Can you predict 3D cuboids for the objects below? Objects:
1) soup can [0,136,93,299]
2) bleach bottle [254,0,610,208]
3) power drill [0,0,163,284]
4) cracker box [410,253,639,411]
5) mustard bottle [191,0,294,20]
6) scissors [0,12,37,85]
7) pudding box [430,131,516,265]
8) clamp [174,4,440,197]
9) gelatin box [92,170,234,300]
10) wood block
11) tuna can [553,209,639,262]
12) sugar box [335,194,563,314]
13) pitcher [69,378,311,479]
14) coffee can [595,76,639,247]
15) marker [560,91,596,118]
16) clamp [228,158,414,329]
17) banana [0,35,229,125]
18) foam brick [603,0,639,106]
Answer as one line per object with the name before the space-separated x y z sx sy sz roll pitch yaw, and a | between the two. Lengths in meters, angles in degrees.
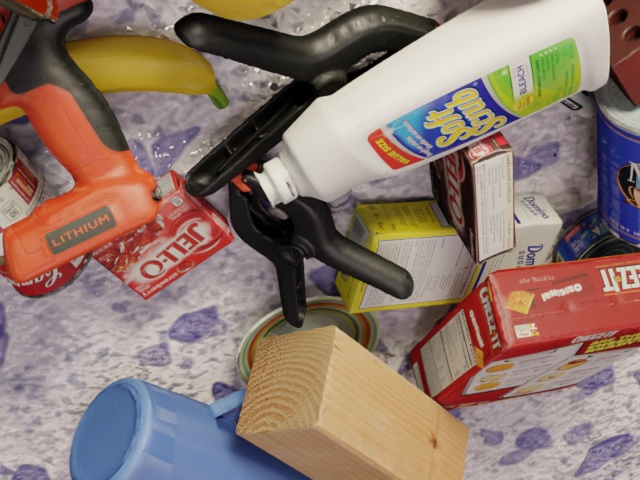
soup can | -0.210 -0.015 0.732 0.068 0.068 0.102 -27 136 4
bleach bottle | 0.073 -0.091 0.729 0.251 0.068 0.102 -29 149 -2
power drill | -0.191 -0.072 0.634 0.184 0.057 0.187 -25 107 -6
cracker box | 0.189 0.083 0.935 0.164 0.072 0.214 -7 159 -16
mustard bottle | -0.082 -0.181 0.557 0.096 0.058 0.191 -19 155 37
scissors | -0.153 -0.180 0.584 0.201 0.016 0.096 -50 122 -5
pudding box | 0.114 -0.051 0.814 0.039 0.090 0.113 -20 137 -5
clamp | -0.006 -0.105 0.737 0.209 0.036 0.165 -16 148 -23
gelatin box | -0.121 -0.003 0.808 0.089 0.030 0.073 -33 136 11
wood block | 0.035 0.165 0.928 0.090 0.090 0.205 -14 140 38
tuna can | 0.259 0.011 0.975 0.086 0.034 0.086 -12 136 -12
sugar box | 0.108 0.010 0.905 0.176 0.048 0.093 -5 135 -22
pitcher | -0.092 0.204 0.960 0.145 0.149 0.242 -15 144 42
coffee can | 0.270 -0.074 0.841 0.103 0.103 0.140 -21 140 -2
marker | 0.172 -0.125 0.817 0.120 0.020 0.020 23 120 -37
clamp | -0.005 0.001 0.822 0.120 0.039 0.171 -14 130 22
banana | -0.152 -0.101 0.696 0.197 0.037 0.070 -7 132 -16
foam brick | 0.224 -0.147 0.775 0.053 0.078 0.051 -35 137 13
